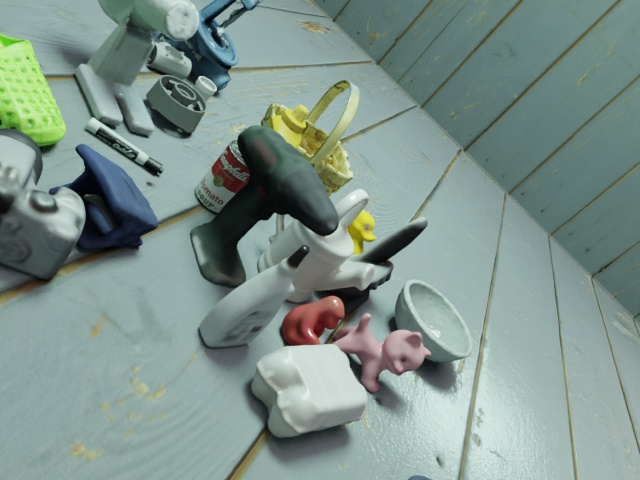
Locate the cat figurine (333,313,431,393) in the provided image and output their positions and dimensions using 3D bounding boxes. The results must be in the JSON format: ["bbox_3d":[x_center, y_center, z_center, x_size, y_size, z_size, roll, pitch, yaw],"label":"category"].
[{"bbox_3d":[0.096,0.157,0.836,0.128,0.117,0.067,40,26,-9],"label":"cat figurine"}]

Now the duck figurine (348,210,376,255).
[{"bbox_3d":[0.063,-0.022,1.086,0.104,0.086,0.078,51,27,14],"label":"duck figurine"}]

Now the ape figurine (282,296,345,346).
[{"bbox_3d":[-0.003,0.113,0.787,0.076,0.092,0.078,50,26,12],"label":"ape figurine"}]

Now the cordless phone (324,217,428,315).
[{"bbox_3d":[0.090,0.025,0.944,0.094,0.184,0.148,47,26,6],"label":"cordless phone"}]

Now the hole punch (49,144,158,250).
[{"bbox_3d":[-0.247,-0.053,0.681,0.108,0.091,0.101,53,27,17],"label":"hole punch"}]

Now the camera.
[{"bbox_3d":[-0.309,-0.055,0.582,0.144,0.100,0.136,28,30,-29],"label":"camera"}]

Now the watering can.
[{"bbox_3d":[0.009,0.003,0.850,0.173,0.193,0.101,40,26,-8],"label":"watering can"}]

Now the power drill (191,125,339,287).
[{"bbox_3d":[-0.080,-0.037,0.764,0.076,0.208,0.229,17,37,-44],"label":"power drill"}]

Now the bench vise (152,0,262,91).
[{"bbox_3d":[-0.224,-0.432,1.123,0.208,0.219,0.121,33,28,-22],"label":"bench vise"}]

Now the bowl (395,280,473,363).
[{"bbox_3d":[0.188,0.156,1.019,0.168,0.074,0.167,34,28,-20],"label":"bowl"}]

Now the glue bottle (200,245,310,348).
[{"bbox_3d":[-0.067,0.064,0.674,0.078,0.173,0.037,8,43,-50],"label":"glue bottle"}]

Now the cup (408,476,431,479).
[{"bbox_3d":[0.089,0.320,0.611,0.091,0.094,0.118,53,27,18],"label":"cup"}]

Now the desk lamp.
[{"bbox_3d":[-0.276,-0.309,0.876,0.118,0.213,0.203,6,45,-52],"label":"desk lamp"}]

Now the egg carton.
[{"bbox_3d":[-0.010,0.183,0.700,0.151,0.069,0.107,8,43,-50],"label":"egg carton"}]
